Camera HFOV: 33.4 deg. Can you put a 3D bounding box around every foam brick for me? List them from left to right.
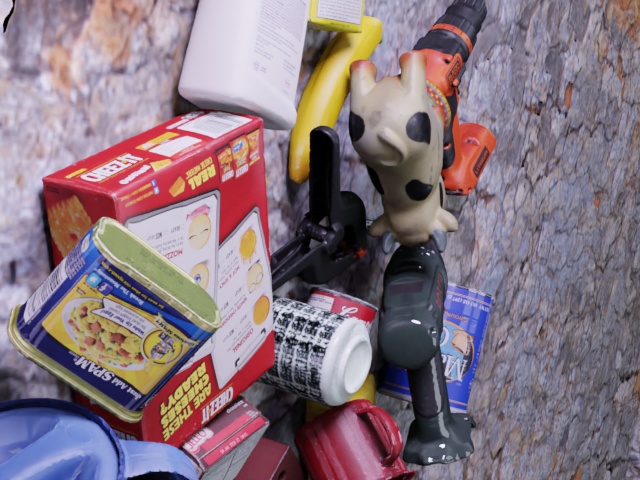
[{"bbox_3d":[-0.050,0.222,0.972,0.053,0.051,0.078,-58,147,-32],"label":"foam brick"}]

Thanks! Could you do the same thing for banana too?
[{"bbox_3d":[0.018,-0.141,0.967,0.197,0.037,0.069,-60,148,-29],"label":"banana"}]

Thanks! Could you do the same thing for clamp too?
[{"bbox_3d":[-0.006,0.001,0.967,0.164,0.036,0.210,-60,159,-5],"label":"clamp"}]

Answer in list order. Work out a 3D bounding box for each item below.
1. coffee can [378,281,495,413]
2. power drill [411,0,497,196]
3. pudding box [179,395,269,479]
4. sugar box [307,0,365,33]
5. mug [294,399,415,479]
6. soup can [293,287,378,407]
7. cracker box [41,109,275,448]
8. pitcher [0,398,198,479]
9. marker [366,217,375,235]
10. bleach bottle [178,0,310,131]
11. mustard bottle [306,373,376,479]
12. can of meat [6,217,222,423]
[{"bbox_3d":[0.133,0.121,1.219,0.102,0.103,0.140,27,77,-62],"label":"coffee can"},{"bbox_3d":[0.148,-0.156,1.187,0.184,0.057,0.187,-57,143,-28],"label":"power drill"},{"bbox_3d":[-0.097,0.184,0.836,0.089,0.039,0.114,-26,151,-55],"label":"pudding box"},{"bbox_3d":[0.007,-0.265,0.889,0.093,0.048,0.176,-10,106,-61],"label":"sugar box"},{"bbox_3d":[0.033,0.193,0.972,0.093,0.081,0.117,-10,152,-38],"label":"mug"},{"bbox_3d":[0.007,0.103,1.016,0.068,0.069,0.102,37,70,-60],"label":"soup can"},{"bbox_3d":[-0.108,0.030,0.767,0.163,0.072,0.214,-36,133,-49],"label":"cracker box"},{"bbox_3d":[-0.158,0.226,0.681,0.144,0.149,0.243,-51,145,-42],"label":"pitcher"},{"bbox_3d":[0.060,-0.013,1.118,0.121,0.020,0.020,5,96,-62],"label":"marker"},{"bbox_3d":[-0.038,-0.217,0.808,0.102,0.068,0.251,22,79,-63],"label":"bleach bottle"},{"bbox_3d":[0.022,0.236,1.107,0.096,0.058,0.192,-38,133,-54],"label":"mustard bottle"},{"bbox_3d":[-0.123,0.048,0.650,0.102,0.057,0.084,39,104,-22],"label":"can of meat"}]
